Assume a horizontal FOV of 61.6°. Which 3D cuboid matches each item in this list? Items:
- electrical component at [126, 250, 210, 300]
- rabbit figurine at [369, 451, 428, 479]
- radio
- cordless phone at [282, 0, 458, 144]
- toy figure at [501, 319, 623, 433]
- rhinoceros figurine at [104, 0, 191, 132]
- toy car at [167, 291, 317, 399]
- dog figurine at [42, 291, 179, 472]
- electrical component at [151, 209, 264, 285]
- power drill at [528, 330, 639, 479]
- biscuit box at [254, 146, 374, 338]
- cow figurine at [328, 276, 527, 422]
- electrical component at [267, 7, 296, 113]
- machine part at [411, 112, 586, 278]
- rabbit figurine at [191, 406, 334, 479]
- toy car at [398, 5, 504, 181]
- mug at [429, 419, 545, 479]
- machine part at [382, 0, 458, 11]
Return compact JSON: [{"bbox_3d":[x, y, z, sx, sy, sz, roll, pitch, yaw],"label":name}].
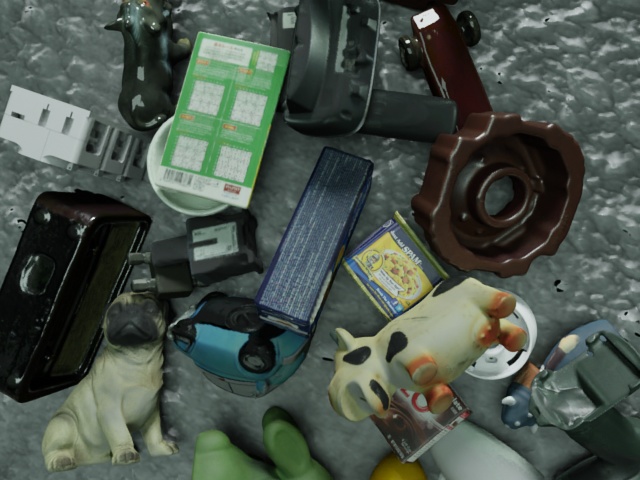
[{"bbox_3d":[-0.178,0.037,0.637,0.094,0.021,0.063,-2,61,-30],"label":"electrical component"},{"bbox_3d":[0.068,0.314,0.571,0.122,0.162,0.173,11,73,19],"label":"rabbit figurine"},{"bbox_3d":[-0.291,0.060,0.612,0.073,0.131,0.229,23,92,8],"label":"radio"},{"bbox_3d":[0.058,-0.173,0.551,0.184,0.089,0.146,8,90,-4],"label":"cordless phone"},{"bbox_3d":[0.259,0.148,0.582,0.154,0.058,0.064,-39,79,10],"label":"toy figure"},{"bbox_3d":[-0.201,-0.220,0.614,0.073,0.112,0.190,4,98,9],"label":"rhinoceros figurine"},{"bbox_3d":[-0.086,0.125,0.605,0.162,0.109,0.102,5,115,15],"label":"toy car"},{"bbox_3d":[-0.254,0.164,0.635,0.172,0.121,0.190,-10,73,6],"label":"dog figurine"},{"bbox_3d":[-0.130,0.012,0.625,0.119,0.047,0.075,-15,69,6],"label":"electrical component"},{"bbox_3d":[0.321,0.183,0.539,0.232,0.086,0.207,-39,119,12],"label":"power drill"},{"bbox_3d":[-0.001,-0.002,0.573,0.063,0.059,0.202,20,66,8],"label":"biscuit box"},{"bbox_3d":[0.090,0.107,0.538,0.195,0.127,0.085,-36,117,-6],"label":"cow figurine"},{"bbox_3d":[-0.002,-0.194,0.616,0.115,0.058,0.134,0,90,9],"label":"electrical component"},{"bbox_3d":[0.185,-0.047,0.560,0.179,0.056,0.179,-4,110,-12],"label":"machine part"},{"bbox_3d":[-0.060,0.274,0.609,0.170,0.121,0.159,8,84,-11],"label":"rabbit figurine"},{"bbox_3d":[0.156,-0.158,0.598,0.089,0.053,0.202,-24,91,2],"label":"toy car"},{"bbox_3d":[0.165,0.254,0.585,0.107,0.080,0.109,45,100,22],"label":"mug"},{"bbox_3d":[0.064,-0.327,0.536,0.201,0.201,0.087,19,88,7],"label":"machine part"}]
